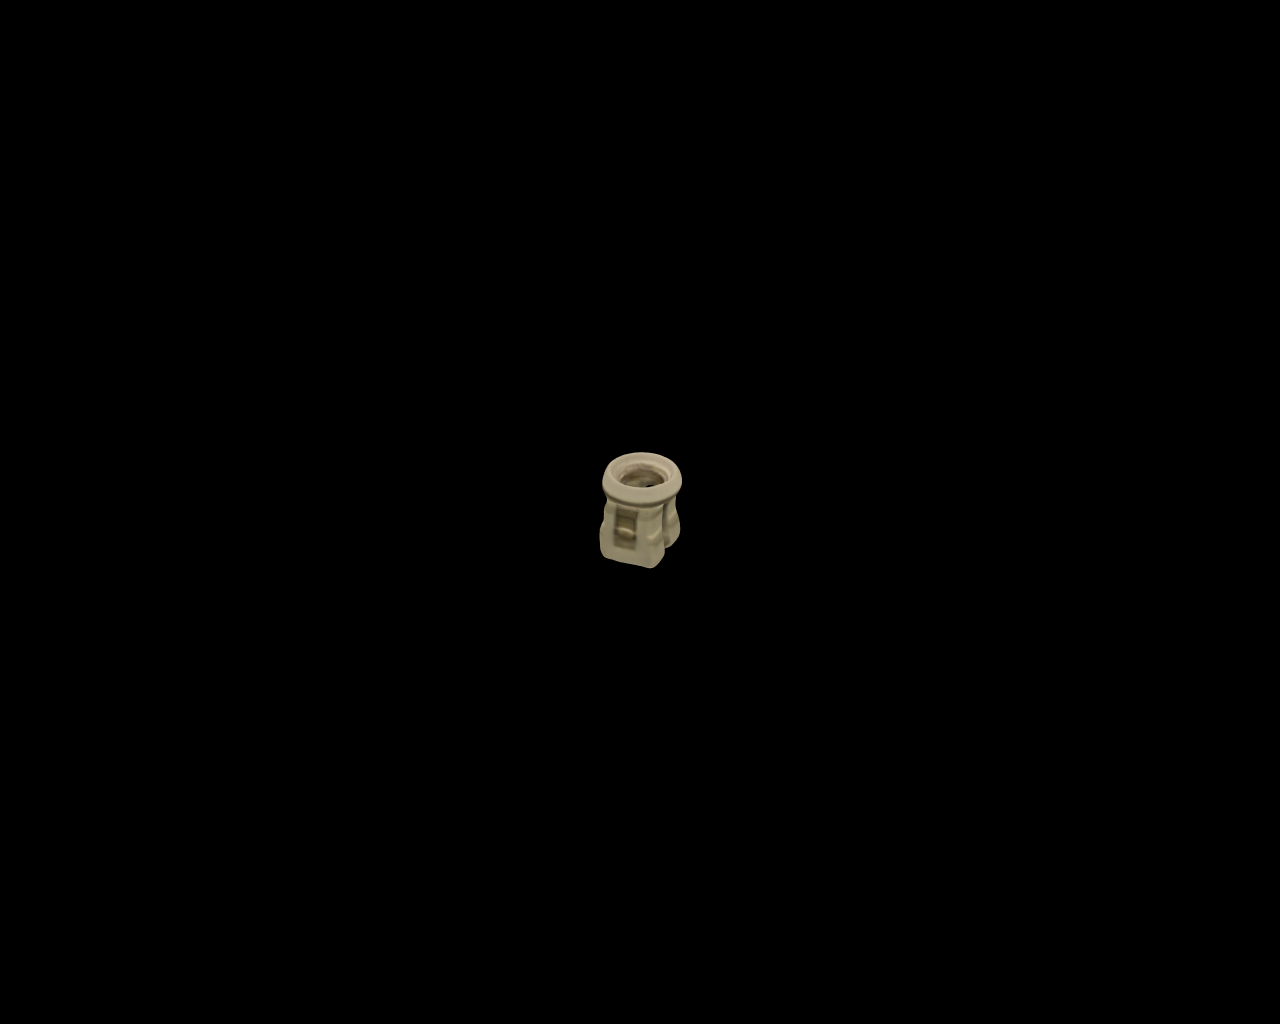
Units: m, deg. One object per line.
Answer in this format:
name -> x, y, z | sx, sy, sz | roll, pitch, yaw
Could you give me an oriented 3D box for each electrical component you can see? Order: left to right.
electrical component -> 0.001, -0.003, 0.650 | 0.048, 0.055, 0.066 | 12, 33, 19
